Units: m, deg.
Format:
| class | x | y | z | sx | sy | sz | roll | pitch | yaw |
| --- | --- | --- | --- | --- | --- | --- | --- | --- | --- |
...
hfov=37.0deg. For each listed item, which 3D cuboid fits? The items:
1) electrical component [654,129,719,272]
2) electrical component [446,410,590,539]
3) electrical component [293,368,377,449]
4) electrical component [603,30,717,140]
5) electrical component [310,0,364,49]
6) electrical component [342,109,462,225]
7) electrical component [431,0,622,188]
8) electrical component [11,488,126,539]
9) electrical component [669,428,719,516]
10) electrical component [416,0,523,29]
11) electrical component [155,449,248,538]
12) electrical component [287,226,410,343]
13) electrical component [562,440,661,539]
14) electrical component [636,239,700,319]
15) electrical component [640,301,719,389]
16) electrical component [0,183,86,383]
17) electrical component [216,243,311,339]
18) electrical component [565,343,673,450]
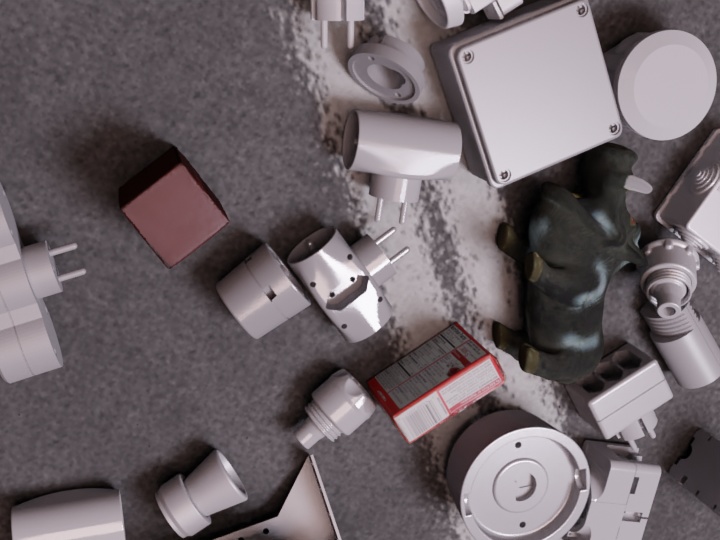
| class | x | y | z | sx | sy | sz | roll | pitch | yaw |
| --- | --- | --- | --- | --- | --- | --- | --- | --- | --- |
| electrical component | 0.299 | -0.050 | 0.854 | 0.100 | 0.048 | 0.099 | 33 | 94 | -20 |
| electrical component | 0.121 | 0.164 | 0.858 | 0.108 | 0.060 | 0.108 | -4 | 106 | -14 |
| electrical component | -0.022 | 0.109 | 0.814 | 0.062 | 0.043 | 0.043 | -42 | 111 | 0 |
| electrical component | 0.221 | -0.140 | 0.807 | 0.080 | 0.051 | 0.080 | -4 | 106 | -14 |
| electrical component | -0.015 | -0.189 | 0.733 | 0.083 | 0.047 | 0.075 | -3 | 106 | -14 |
| electrical component | 0.027 | -0.072 | 0.777 | 0.077 | 0.044 | 0.079 | 5 | 103 | -16 |
| electrical component | 0.121 | -0.131 | 0.780 | 0.109 | 0.056 | 0.108 | -23 | 109 | -8 |
| electrical component | -0.211 | 0.205 | 0.790 | 0.077 | 0.043 | 0.079 | -7 | 106 | -13 |
| electrical component | 0.313 | 0.181 | 0.899 | 0.056 | 0.089 | 0.050 | 32 | 95 | -20 |
| electrical component | 0.069 | -0.204 | 0.746 | 0.057 | 0.058 | 0.078 | -34 | 111 | -7 |
| electrical component | -0.119 | 0.167 | 0.804 | 0.055 | 0.045 | 0.045 | -33 | 111 | -4 |
| electrical component | 0.000 | 0.000 | 0.790 | 0.079 | 0.043 | 0.077 | -37 | 111 | -3 |
| electrical component | 0.203 | 0.192 | 0.893 | 0.056 | 0.050 | 0.089 | 9 | 102 | -17 |
| electrical component | 0.239 | 0.010 | 0.832 | 0.048 | 0.062 | 0.048 | 7 | 135 | 7 |
| electrical component | 0.260 | 0.052 | 0.874 | 0.043 | 0.043 | 0.081 | -36 | 110 | -3 |
| electrical component | -0.224 | 0.003 | 0.727 | 0.074 | 0.052 | 0.138 | -18 | 109 | -10 |
| electrical component | -0.070 | 0.016 | 0.771 | 0.047 | 0.055 | 0.055 | -37 | 111 | 1 |
| electrical component | 0.218 | 0.112 | 0.877 | 0.066 | 0.047 | 0.076 | -32 | 110 | -5 |
